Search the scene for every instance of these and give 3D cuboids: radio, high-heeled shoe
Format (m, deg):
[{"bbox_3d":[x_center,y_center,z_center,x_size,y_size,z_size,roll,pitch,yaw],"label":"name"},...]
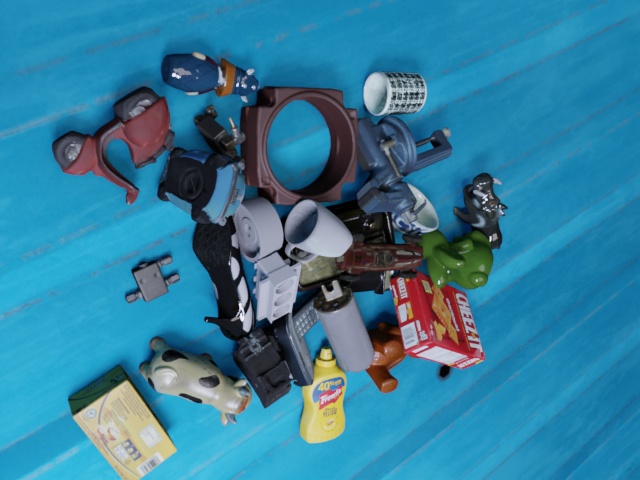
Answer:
[{"bbox_3d":[0.033,0.003,1.028,0.229,0.073,0.131,-15,109,-27],"label":"radio"},{"bbox_3d":[-0.150,0.051,0.944,0.145,0.086,0.248,18,75,-62],"label":"high-heeled shoe"}]

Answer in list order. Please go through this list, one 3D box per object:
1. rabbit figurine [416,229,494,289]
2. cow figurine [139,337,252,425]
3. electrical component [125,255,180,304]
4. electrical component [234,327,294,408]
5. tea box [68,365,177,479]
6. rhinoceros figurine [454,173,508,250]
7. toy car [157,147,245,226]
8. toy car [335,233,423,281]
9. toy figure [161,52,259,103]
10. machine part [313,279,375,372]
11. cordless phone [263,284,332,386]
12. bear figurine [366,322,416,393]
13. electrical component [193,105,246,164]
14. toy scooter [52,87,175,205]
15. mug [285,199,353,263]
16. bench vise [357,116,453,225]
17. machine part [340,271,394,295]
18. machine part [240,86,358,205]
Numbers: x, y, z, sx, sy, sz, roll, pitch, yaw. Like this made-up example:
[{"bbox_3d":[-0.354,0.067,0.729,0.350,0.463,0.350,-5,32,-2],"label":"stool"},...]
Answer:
[{"bbox_3d":[0.268,0.039,1.142,0.170,0.159,0.121,28,122,-5],"label":"rabbit figurine"},{"bbox_3d":[-0.199,0.242,0.914,0.194,0.127,0.085,29,88,-30],"label":"cow figurine"},{"bbox_3d":[-0.281,0.066,0.886,0.094,0.021,0.063,-27,113,-22],"label":"electrical component"},{"bbox_3d":[-0.103,0.234,0.964,0.058,0.115,0.134,-27,158,-22],"label":"electrical component"},{"bbox_3d":[-0.324,0.306,0.888,0.098,0.068,0.169,-32,114,-22],"label":"tea box"},{"bbox_3d":[0.360,-0.059,1.188,0.073,0.112,0.190,-30,123,-20],"label":"rhinoceros figurine"},{"bbox_3d":[-0.176,-0.082,0.853,0.103,0.162,0.109,16,92,-56],"label":"toy car"},{"bbox_3d":[0.120,0.032,1.013,0.202,0.053,0.089,2,97,-29],"label":"toy car"},{"bbox_3d":[-0.171,-0.261,0.856,0.154,0.064,0.058,-2,65,-35],"label":"toy figure"},{"bbox_3d":[0.048,0.170,1.023,0.079,0.079,0.242,-35,127,-20],"label":"machine part"},{"bbox_3d":[-0.018,0.175,1.043,0.184,0.089,0.146,-39,119,-39],"label":"cordless phone"},{"bbox_3d":[0.185,0.234,1.142,0.196,0.132,0.120,-1,106,-24],"label":"bear figurine"},{"bbox_3d":[-0.159,-0.171,0.866,0.045,0.102,0.078,-44,144,-10],"label":"electrical component"},{"bbox_3d":[-0.288,-0.133,0.807,0.184,0.075,0.135,-39,118,-14],"label":"toy scooter"},{"bbox_3d":[-0.002,-0.003,0.924,0.107,0.081,0.109,24,106,-39],"label":"mug"},{"bbox_3d":[0.167,-0.149,1.018,0.241,0.128,0.224,-24,70,-25],"label":"bench vise"},{"bbox_3d":[0.101,0.082,1.110,0.139,0.039,0.084,-11,115,-30],"label":"machine part"},{"bbox_3d":[-0.033,-0.165,0.944,0.201,0.087,0.201,-6,103,-29],"label":"machine part"}]
